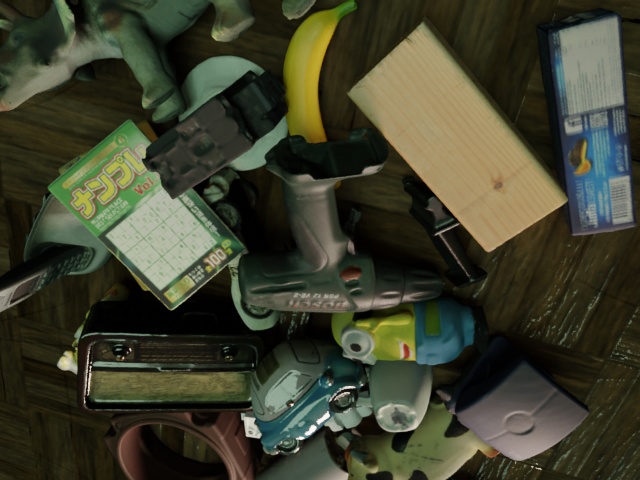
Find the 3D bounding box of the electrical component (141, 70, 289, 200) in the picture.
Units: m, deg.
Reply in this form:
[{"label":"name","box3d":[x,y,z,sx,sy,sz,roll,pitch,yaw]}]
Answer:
[{"label":"electrical component","box3d":[-0.096,-0.112,0.529,0.134,0.115,0.058,-29,111,23]}]

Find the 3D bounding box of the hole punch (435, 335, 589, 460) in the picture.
[{"label":"hole punch","box3d":[0.226,0.189,0.622,0.142,0.092,0.116,37,89,-11]}]

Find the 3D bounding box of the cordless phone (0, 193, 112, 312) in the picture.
[{"label":"cordless phone","box3d":[-0.314,0.004,0.623,0.089,0.184,0.146,39,119,-3]}]

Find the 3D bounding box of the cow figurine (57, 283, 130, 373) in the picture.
[{"label":"cow figurine","box3d":[-0.289,0.137,0.751,0.098,0.068,0.167,35,122,-12]}]

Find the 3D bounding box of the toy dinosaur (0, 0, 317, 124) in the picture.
[{"label":"toy dinosaur","box3d":[-0.141,-0.244,0.501,0.405,0.131,0.192,-33,97,16]}]

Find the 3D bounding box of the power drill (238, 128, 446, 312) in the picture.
[{"label":"power drill","box3d":[0.027,-0.009,0.554,0.232,0.086,0.207,-5,134,-4]}]

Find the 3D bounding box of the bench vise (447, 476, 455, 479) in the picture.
[{"label":"bench vise","box3d":[0.200,0.436,0.705,0.129,0.240,0.223,-33,89,29]}]

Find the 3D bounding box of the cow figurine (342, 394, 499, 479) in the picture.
[{"label":"cow figurine","box3d":[0.116,0.269,0.688,0.195,0.085,0.127,-38,97,0]}]

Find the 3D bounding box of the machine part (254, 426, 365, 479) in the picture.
[{"label":"machine part","box3d":[-0.018,0.340,0.787,0.079,0.079,0.243,43,117,-10]}]

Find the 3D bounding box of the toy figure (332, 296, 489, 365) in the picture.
[{"label":"toy figure","box3d":[0.104,0.104,0.639,0.180,0.089,0.082,-4,112,5]}]

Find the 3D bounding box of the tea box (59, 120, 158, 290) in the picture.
[{"label":"tea box","box3d":[-0.201,-0.037,0.617,0.068,0.098,0.169,-13,116,44]}]

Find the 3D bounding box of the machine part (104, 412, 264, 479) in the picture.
[{"label":"machine part","box3d":[-0.203,0.310,0.810,0.202,0.087,0.200,-12,113,20]}]

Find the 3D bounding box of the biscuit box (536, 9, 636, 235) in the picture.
[{"label":"biscuit box","box3d":[0.252,-0.106,0.506,0.059,0.063,0.202,-11,114,17]}]

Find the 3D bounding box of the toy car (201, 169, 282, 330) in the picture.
[{"label":"toy car","box3d":[-0.090,0.013,0.638,0.056,0.073,0.201,-11,114,17]}]

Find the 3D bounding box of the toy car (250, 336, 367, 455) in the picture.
[{"label":"toy car","box3d":[-0.031,0.177,0.665,0.161,0.109,0.102,-41,115,1]}]

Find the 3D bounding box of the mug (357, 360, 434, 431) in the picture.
[{"label":"mug","box3d":[0.087,0.181,0.665,0.110,0.107,0.080,-7,113,14]}]

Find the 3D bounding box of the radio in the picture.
[{"label":"radio","box3d":[-0.185,0.150,0.690,0.230,0.073,0.131,3,119,-14]}]

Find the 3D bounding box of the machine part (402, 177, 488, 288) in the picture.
[{"label":"machine part","box3d":[0.136,-0.004,0.585,0.039,0.084,0.138,-37,118,-4]}]

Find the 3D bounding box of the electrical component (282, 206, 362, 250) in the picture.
[{"label":"electrical component","box3d":[-0.001,-0.001,0.631,0.078,0.045,0.102,1,123,-20]}]
